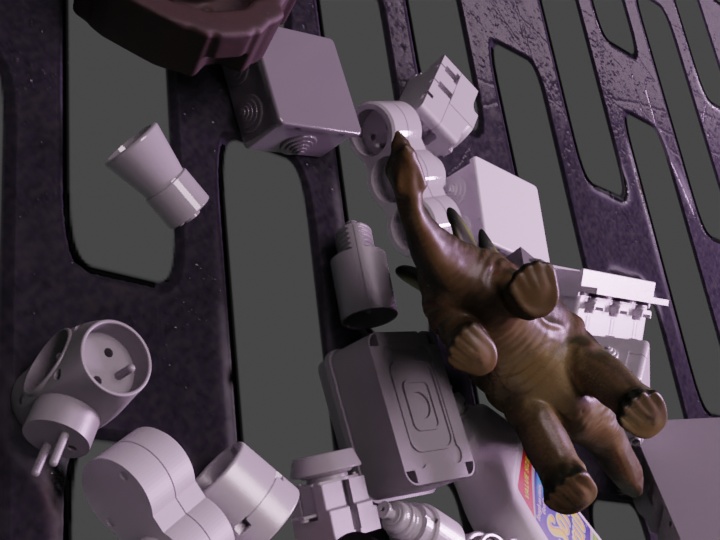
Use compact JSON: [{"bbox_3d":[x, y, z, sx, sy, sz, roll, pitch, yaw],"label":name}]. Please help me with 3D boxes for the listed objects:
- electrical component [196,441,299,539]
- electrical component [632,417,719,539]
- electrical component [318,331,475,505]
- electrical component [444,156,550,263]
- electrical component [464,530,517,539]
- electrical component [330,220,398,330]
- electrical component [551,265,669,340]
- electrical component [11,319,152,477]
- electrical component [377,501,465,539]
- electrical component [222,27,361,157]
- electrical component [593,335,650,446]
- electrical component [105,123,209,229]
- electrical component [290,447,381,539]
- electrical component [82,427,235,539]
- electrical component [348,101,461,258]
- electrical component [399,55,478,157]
[{"bbox_3d":[-0.073,0.138,0.651,0.047,0.055,0.055,46,41,-10],"label":"electrical component"},{"bbox_3d":[0.305,0.211,0.921,0.105,0.060,0.186,-2,33,-4],"label":"electrical component"},{"bbox_3d":[0.025,0.105,0.771,0.078,0.057,0.113,2,65,-46],"label":"electrical component"},{"bbox_3d":[0.120,-0.042,0.969,0.100,0.048,0.099,20,53,-38],"label":"electrical component"},{"bbox_3d":[0.089,0.208,0.771,0.043,0.062,0.043,25,50,-35],"label":"electrical component"},{"bbox_3d":[0.000,0.000,0.821,0.043,0.043,0.081,11,58,-43],"label":"electrical component"},{"bbox_3d":[0.223,0.034,1.015,0.121,0.079,0.063,9,90,-44],"label":"electrical component"},{"bbox_3d":[-0.158,0.074,0.581,0.044,0.077,0.079,37,44,-26],"label":"electrical component"},{"bbox_3d":[0.040,0.181,0.746,0.078,0.040,0.040,40,43,-36],"label":"electrical component"},{"bbox_3d":[-0.056,-0.138,0.842,0.100,0.048,0.099,1,67,-46],"label":"electrical component"},{"bbox_3d":[0.223,0.098,0.951,0.061,0.062,0.096,-59,147,-47],"label":"electrical component"},{"bbox_3d":[-0.133,-0.060,0.720,0.065,0.044,0.044,51,40,-18],"label":"electrical component"},{"bbox_3d":[-0.019,0.148,0.708,0.066,0.048,0.055,-2,76,-48],"label":"electrical component"},{"bbox_3d":[-0.110,0.163,0.595,0.138,0.052,0.074,58,39,-3],"label":"electrical component"},{"bbox_3d":[0.047,-0.079,0.913,0.074,0.052,0.138,-12,76,-50],"label":"electrical component"},{"bbox_3d":[0.068,-0.141,0.975,0.056,0.050,0.089,44,42,-19],"label":"electrical component"}]
